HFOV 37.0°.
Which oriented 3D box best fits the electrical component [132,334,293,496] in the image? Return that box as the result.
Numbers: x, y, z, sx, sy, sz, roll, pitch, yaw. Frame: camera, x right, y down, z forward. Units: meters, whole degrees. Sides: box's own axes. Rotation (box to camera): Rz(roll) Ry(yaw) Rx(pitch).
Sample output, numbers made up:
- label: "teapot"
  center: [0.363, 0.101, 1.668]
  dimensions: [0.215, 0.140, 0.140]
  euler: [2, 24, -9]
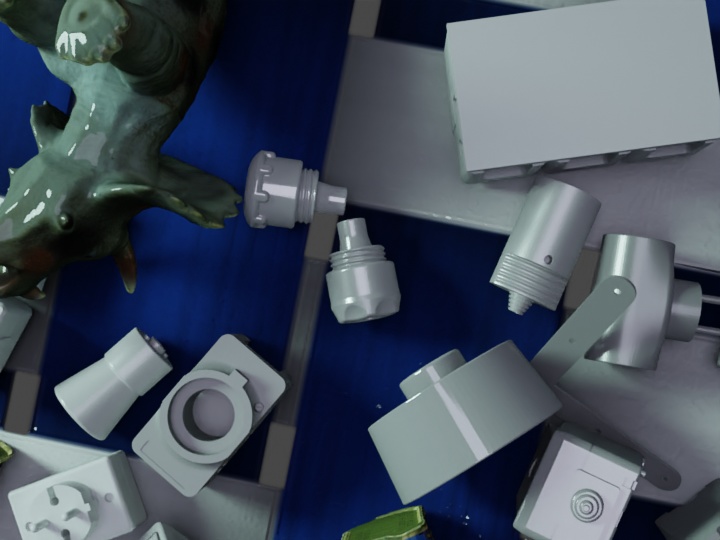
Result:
- label: "electrical component"
  center: [-0.088, 0.086, 0.650]
  dimensions: [0.050, 0.055, 0.089]
  euler: [40, 89, 4]

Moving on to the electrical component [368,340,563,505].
- label: "electrical component"
  center: [0.055, 0.081, 0.622]
  dimensions: [0.108, 0.108, 0.060]
  euler: [-32, 80, 0]

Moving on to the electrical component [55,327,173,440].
- label: "electrical component"
  center: [-0.148, 0.067, 0.662]
  dimensions: [0.065, 0.044, 0.044]
  euler: [-41, 86, -5]

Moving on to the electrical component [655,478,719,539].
- label: "electrical component"
  center: [0.215, 0.162, 0.618]
  dimensions: [0.050, 0.089, 0.055]
  euler: [-34, 86, 0]

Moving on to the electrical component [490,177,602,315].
- label: "electrical component"
  center: [0.111, -0.011, 0.654]
  dimensions: [0.043, 0.043, 0.081]
  euler: [24, 89, 3]

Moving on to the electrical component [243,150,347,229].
- label: "electrical component"
  center: [-0.039, -0.046, 0.662]
  dimensions: [0.062, 0.048, 0.048]
  euler: [8, 87, -4]

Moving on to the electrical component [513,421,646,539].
- label: "electrical component"
  center: [0.123, 0.126, 0.617]
  dimensions: [0.061, 0.096, 0.061]
  euler: [24, 92, 15]

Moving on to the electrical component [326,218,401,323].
- label: "electrical component"
  center: [0.000, 0.000, 0.658]
  dimensions: [0.043, 0.043, 0.062]
  euler: [-11, 85, 2]

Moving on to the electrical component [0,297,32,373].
- label: "electrical component"
  center: [-0.260, 0.028, 0.657]
  dimensions: [0.096, 0.061, 0.061]
  euler: [28, 88, 3]

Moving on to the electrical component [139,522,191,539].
- label: "electrical component"
  center: [-0.116, 0.196, 0.628]
  dimensions: [0.062, 0.096, 0.061]
  euler: [-45, 123, 2]

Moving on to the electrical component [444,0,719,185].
- label: "electrical component"
  center: [0.131, -0.108, 0.649]
  dimensions: [0.150, 0.061, 0.089]
  euler: [-7, 87, 2]

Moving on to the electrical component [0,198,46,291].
- label: "electrical component"
  center: [-0.207, -0.029, 0.667]
  dimensions: [0.043, 0.043, 0.081]
  euler: [19, 87, 3]

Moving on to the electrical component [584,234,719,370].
- label: "electrical component"
  center: [0.181, 0.022, 0.649]
  dimensions: [0.079, 0.044, 0.077]
  euler: [9, 88, 3]

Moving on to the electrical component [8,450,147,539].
- label: "electrical component"
  center: [-0.173, 0.144, 0.640]
  dimensions: [0.066, 0.076, 0.047]
  euler: [-20, 86, 1]

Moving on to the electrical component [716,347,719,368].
- label: "electrical component"
  center: [0.240, 0.039, 0.650]
  dimensions: [0.040, 0.040, 0.046]
  euler: [11, 82, 3]
